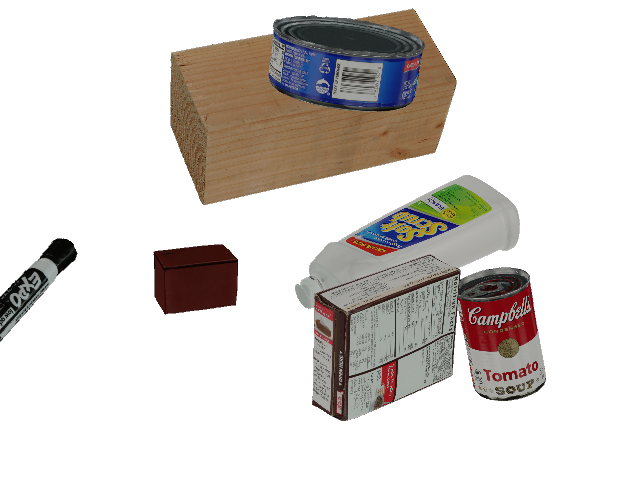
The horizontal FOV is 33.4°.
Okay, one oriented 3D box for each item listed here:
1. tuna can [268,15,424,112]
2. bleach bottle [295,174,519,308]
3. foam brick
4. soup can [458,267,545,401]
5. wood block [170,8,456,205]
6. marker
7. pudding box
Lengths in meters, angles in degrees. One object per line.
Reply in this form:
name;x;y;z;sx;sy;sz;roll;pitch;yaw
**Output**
tuna can;0.014;-0.101;0.602;0.086;0.034;0.086;7;23;-3
bleach bottle;0.089;0.013;1.160;0.250;0.068;0.103;-26;43;-23
foam brick;-0.129;0.039;1.099;0.078;0.051;0.053;-6;20;-19
soup can;0.162;0.084;0.960;0.068;0.102;0.068;-12;18;4
wood block;-0.009;-0.109;0.856;0.205;0.091;0.090;-14;-32;-17
marker;-0.185;0.034;0.660;0.020;0.020;0.121;0;31;20
pudding box;0.047;0.068;0.759;0.113;0.090;0.039;-18;29;-37
